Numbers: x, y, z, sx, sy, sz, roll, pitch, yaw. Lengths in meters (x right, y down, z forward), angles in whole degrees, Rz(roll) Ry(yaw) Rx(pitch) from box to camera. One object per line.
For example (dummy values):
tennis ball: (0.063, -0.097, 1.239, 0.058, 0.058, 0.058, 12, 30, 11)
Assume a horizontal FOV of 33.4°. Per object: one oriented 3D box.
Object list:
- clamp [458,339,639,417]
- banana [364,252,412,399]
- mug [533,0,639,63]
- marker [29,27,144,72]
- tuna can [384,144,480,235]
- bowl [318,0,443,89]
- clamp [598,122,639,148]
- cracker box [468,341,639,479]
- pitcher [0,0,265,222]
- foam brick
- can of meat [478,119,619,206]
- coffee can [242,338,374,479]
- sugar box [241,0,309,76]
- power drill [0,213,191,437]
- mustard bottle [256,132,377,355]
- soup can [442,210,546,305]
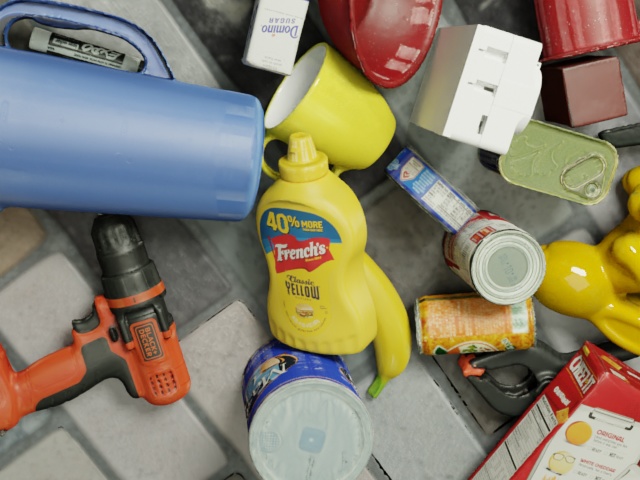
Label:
clamp: (0.218, 0.126, 1.003, 0.171, 0.039, 0.120, 21, 98, -14)
banana: (0.033, 0.052, 0.969, 0.069, 0.037, 0.198, -29, 102, 1)
mug: (0.238, -0.204, 0.913, 0.117, 0.093, 0.081, -10, 97, 14)
marker: (-0.187, -0.156, 0.914, 0.121, 0.020, 0.020, 15, 99, -9)
tuna can: (0.097, -0.043, 0.933, 0.086, 0.086, 0.034, 41, 96, -12)
bowl: (0.045, -0.209, 0.883, 0.055, 0.161, 0.162, 14, 102, 30)
clamp: (0.366, -0.130, 0.919, 0.210, 0.036, 0.165, 20, 111, 13)
cracker box: (0.247, 0.221, 0.984, 0.164, 0.072, 0.214, 31, 107, -17)
pitcher: (-0.171, -0.092, 0.876, 0.242, 0.145, 0.149, 6, 139, -11)
foam brick: (0.228, -0.132, 0.934, 0.051, 0.078, 0.053, -13, 102, -2)
can of meat: (0.197, -0.072, 0.939, 0.102, 0.084, 0.057, 15, 99, -9)
coffee can: (-0.015, 0.149, 0.929, 0.102, 0.140, 0.103, -1, 101, -6)
sugar box: (-0.026, -0.227, 0.880, 0.048, 0.093, 0.176, 15, 98, -9)
power drill: (-0.223, 0.080, 0.936, 0.187, 0.057, 0.184, -17, 102, -3)
mustard bottle: (-0.006, 0.001, 0.902, 0.096, 0.058, 0.191, 9, 119, 30)
soup can: (0.152, 0.014, 0.941, 0.068, 0.102, 0.068, -1, 101, -6)
